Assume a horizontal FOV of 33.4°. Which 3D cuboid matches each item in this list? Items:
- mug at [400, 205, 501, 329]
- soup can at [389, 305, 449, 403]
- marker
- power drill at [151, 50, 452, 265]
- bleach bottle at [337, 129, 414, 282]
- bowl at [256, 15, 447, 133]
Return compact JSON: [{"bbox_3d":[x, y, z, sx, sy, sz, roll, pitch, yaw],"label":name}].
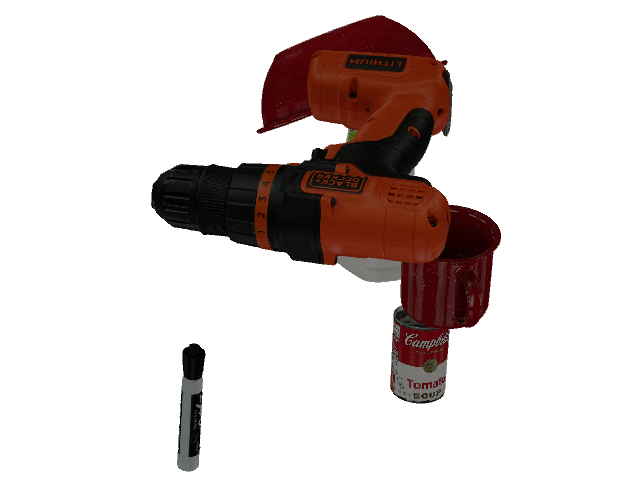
[{"bbox_3d":[0.118,0.032,0.958,0.093,0.081,0.117,-11,35,-14],"label":"mug"},{"bbox_3d":[0.118,0.134,1.271,0.068,0.102,0.068,1,22,-1],"label":"soup can"},{"bbox_3d":[-0.108,0.139,0.889,0.020,0.121,0.020,5,27,-3],"label":"marker"},{"bbox_3d":[0.003,-0.057,0.693,0.184,0.057,0.187,9,40,13],"label":"power drill"},{"bbox_3d":[0.066,-0.088,1.157,0.067,0.251,0.103,-6,24,-31],"label":"bleach bottle"},{"bbox_3d":[0.016,-0.137,0.850,0.162,0.055,0.162,-20,7,2],"label":"bowl"}]
